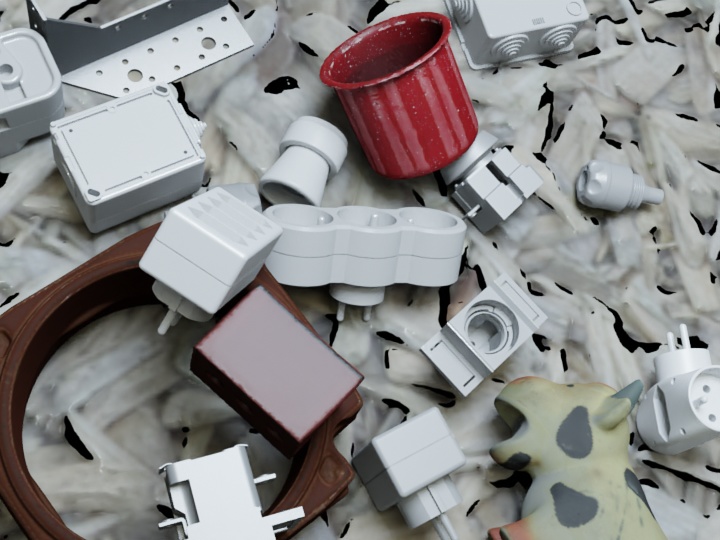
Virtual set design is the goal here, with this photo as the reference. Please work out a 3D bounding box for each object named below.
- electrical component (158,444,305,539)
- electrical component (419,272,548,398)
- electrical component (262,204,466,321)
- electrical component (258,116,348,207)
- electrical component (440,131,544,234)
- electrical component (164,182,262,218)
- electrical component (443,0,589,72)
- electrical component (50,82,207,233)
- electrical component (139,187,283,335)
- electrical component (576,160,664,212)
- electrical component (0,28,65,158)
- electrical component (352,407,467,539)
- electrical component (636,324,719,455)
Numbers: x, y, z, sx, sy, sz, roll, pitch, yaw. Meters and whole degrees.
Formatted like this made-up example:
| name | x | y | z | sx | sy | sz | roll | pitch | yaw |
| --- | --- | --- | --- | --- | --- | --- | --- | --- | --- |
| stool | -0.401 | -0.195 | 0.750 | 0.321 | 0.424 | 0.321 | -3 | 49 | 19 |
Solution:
| name | x | y | z | sx | sy | sz | roll | pitch | yaw |
| --- | --- | --- | --- | --- | --- | --- | --- | --- | --- |
| electrical component | -0.074 | 0.128 | 0.561 | 0.081 | 0.042 | 0.063 | -13 | 70 | -17 |
| electrical component | 0.077 | 0.045 | 0.703 | 0.081 | 0.063 | 0.042 | -39 | 82 | -22 |
| electrical component | 0.000 | 0.000 | 0.709 | 0.138 | 0.052 | 0.073 | 0 | 111 | -20 |
| electrical component | -0.038 | -0.070 | 0.731 | 0.045 | 0.045 | 0.055 | 26 | 67 | -2 |
| electrical component | 0.089 | -0.064 | 0.756 | 0.066 | 0.048 | 0.055 | -42 | 91 | -22 |
| electrical component | -0.096 | -0.034 | 0.706 | 0.062 | 0.043 | 0.043 | -8 | 72 | -14 |
| electrical component | 0.115 | -0.207 | 0.814 | 0.100 | 0.048 | 0.099 | -14 | 75 | -15 |
| electrical component | -0.145 | -0.073 | 0.700 | 0.096 | 0.061 | 0.061 | -25 | 77 | -19 |
| electrical component | -0.089 | 0.003 | 0.591 | 0.047 | 0.083 | 0.075 | 33 | 105 | 1 |
| electrical component | 0.191 | -0.059 | 0.782 | 0.061 | 0.035 | 0.035 | 11 | 68 | -11 |
| electrical component | -0.242 | -0.108 | 0.693 | 0.095 | 0.059 | 0.053 | -23 | 76 | -19 |
| electrical component | 0.038 | 0.134 | 0.661 | 0.047 | 0.065 | 0.076 | -25 | 77 | -19 |
| electrical component | 0.217 | 0.076 | 0.714 | 0.043 | 0.077 | 0.079 | -1 | 70 | -12 |
